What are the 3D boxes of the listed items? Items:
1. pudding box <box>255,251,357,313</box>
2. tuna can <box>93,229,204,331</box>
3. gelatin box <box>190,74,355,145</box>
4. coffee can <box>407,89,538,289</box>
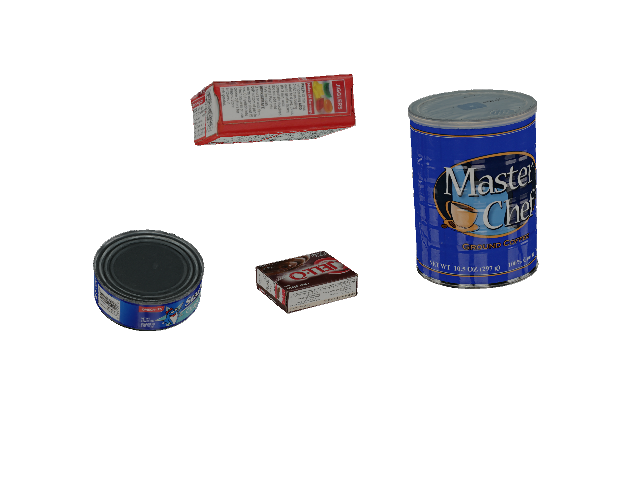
[{"bbox_3d":[-0.019,0.055,1.446,0.113,0.039,0.090,-15,27,-27],"label":"pudding box"},{"bbox_3d":[-0.136,0.031,0.841,0.086,0.034,0.086,6,40,-5],"label":"tuna can"},{"bbox_3d":[-0.028,-0.070,0.575,0.073,0.030,0.089,-5,3,-14],"label":"gelatin box"},{"bbox_3d":[0.127,-0.044,0.878,0.103,0.140,0.103,-4,20,1],"label":"coffee can"}]
